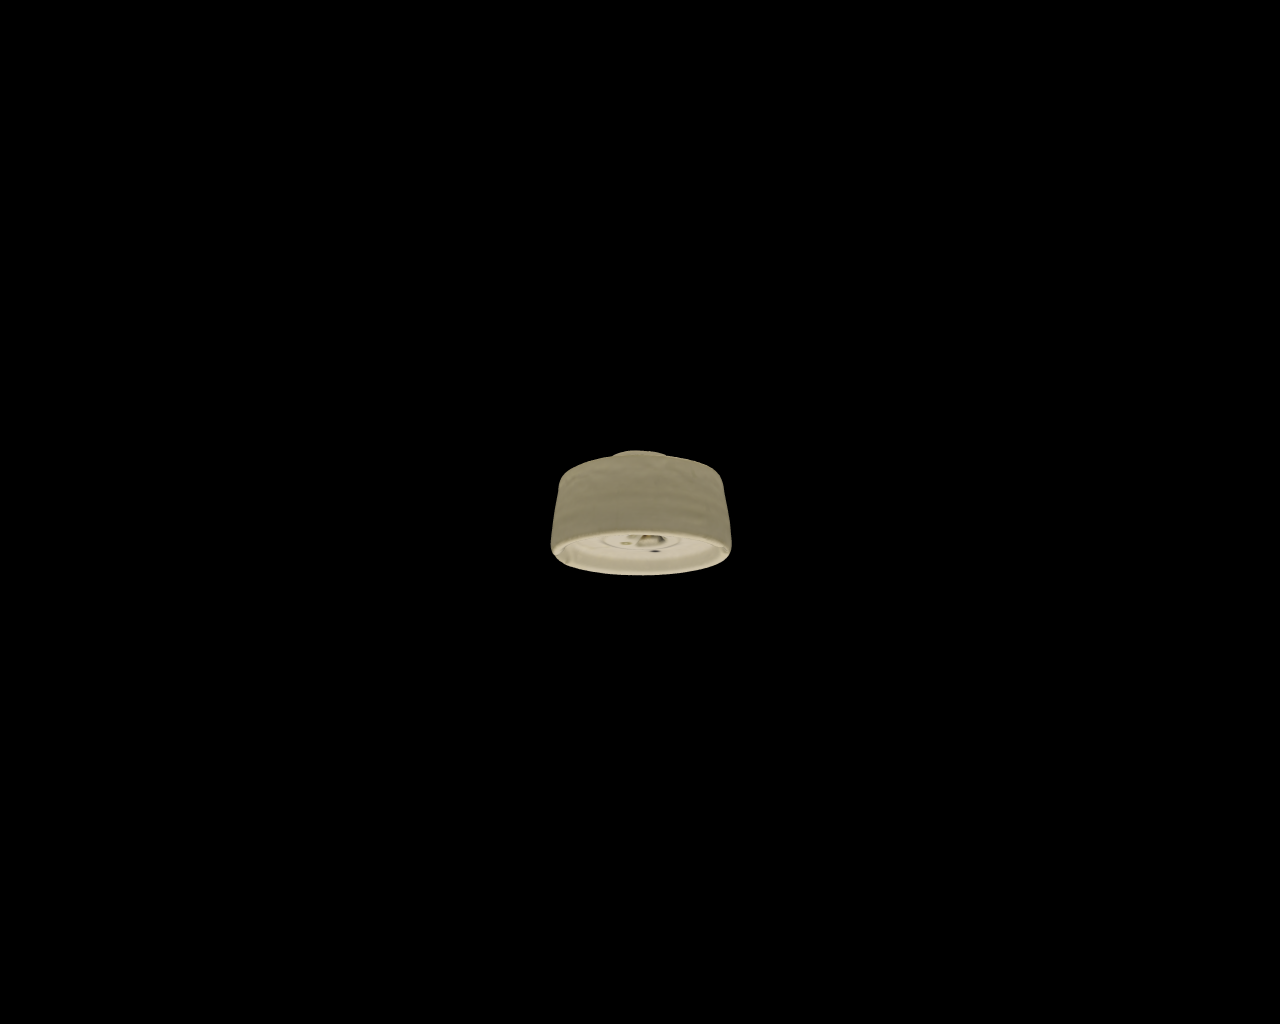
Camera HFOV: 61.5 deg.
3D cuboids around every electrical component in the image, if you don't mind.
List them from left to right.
[{"bbox_3d":[0.001,-0.003,0.650,0.108,0.060,0.108,0,-16,0],"label":"electrical component"}]
